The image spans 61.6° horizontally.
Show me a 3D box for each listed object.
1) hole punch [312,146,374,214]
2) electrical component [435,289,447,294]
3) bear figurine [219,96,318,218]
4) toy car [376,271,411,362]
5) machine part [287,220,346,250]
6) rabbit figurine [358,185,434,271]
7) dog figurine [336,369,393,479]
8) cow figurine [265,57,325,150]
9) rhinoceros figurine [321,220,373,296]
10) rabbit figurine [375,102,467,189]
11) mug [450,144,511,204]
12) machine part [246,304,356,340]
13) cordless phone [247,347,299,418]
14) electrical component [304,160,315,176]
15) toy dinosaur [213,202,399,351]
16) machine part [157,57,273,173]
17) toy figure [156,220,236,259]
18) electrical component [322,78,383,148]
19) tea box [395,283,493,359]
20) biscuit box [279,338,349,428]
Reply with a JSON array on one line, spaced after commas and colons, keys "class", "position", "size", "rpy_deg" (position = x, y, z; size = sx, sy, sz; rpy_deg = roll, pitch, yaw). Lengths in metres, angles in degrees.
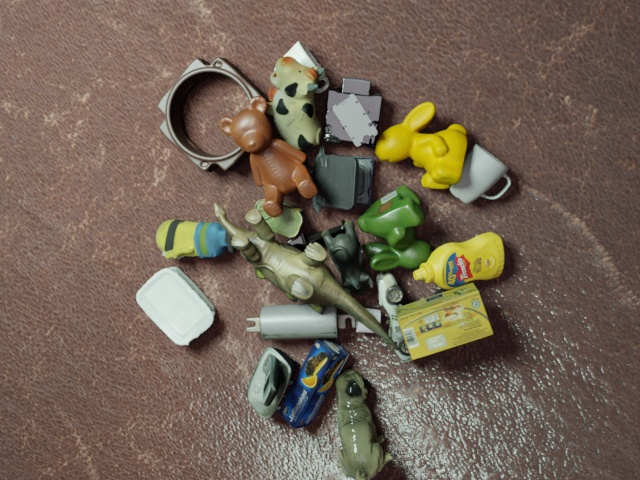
[{"class": "hole punch", "position": [0.050, -0.123, 1.117], "size": [0.116, 0.092, 0.142], "rpy_deg": [12, 106, 36]}, {"class": "electrical component", "position": [0.293, 0.160, 1.146], "size": [0.048, 0.075, 0.119], "rpy_deg": [-25, 101, 10]}, {"class": "bear figurine", "position": [-0.101, -0.162, 1.030], "size": [0.120, 0.132, 0.195], "rpy_deg": [-26, 129, 12]}, {"class": "toy car", "position": [0.164, 0.166, 1.157], "size": [0.056, 0.073, 0.201], "rpy_deg": [-14, 99, 4]}, {"class": "machine part", "position": [-0.002, -0.003, 1.146], "size": [0.139, 0.084, 0.039], "rpy_deg": [-18, 70, -4]}, {"class": "rabbit figurine", "position": [0.166, 0.002, 1.108], "size": [0.159, 0.121, 0.170], "rpy_deg": [-33, 111, 8]}, {"class": "dog figurine", "position": [0.075, 0.397, 1.163], "size": [0.121, 0.172, 0.190], "rpy_deg": [-15, 106, -3]}, {"class": "cow figurine", "position": [-0.044, -0.260, 1.039], "size": [0.127, 0.085, 0.194], "rpy_deg": [2, 137, 20]}, {"class": "rhinoceros figurine", "position": [0.064, 0.045, 1.110], "size": [0.073, 0.190, 0.112], "rpy_deg": [-24, 53, -1]}, {"class": "rabbit figurine", "position": [0.199, -0.188, 1.066], "size": [0.173, 0.122, 0.162], "rpy_deg": [10, 97, 4]}, {"class": "mug", "position": [0.324, -0.122, 1.093], "size": [0.109, 0.081, 0.107], "rpy_deg": [35, 112, -12]}, {"class": "machine part", "position": [-0.043, 0.178, 1.176], "size": [0.243, 0.079, 0.079], "rpy_deg": [-4, 100, 6]}, {"class": "cordless phone", "position": [-0.109, 0.329, 1.156], "size": [0.089, 0.184, 0.146], "rpy_deg": [24, 101, -4]}, {"class": "electrical component", "position": [-0.054, -0.146, 1.133], "size": [0.094, 0.021, 0.063], "rpy_deg": [35, 120, 25]}, {"class": "toy dinosaur", "position": [-0.032, 0.073, 1.068], "size": [0.472, 0.198, 0.105], "rpy_deg": [37, 77, 10]}, {"class": "machine part", "position": [-0.215, -0.255, 1.108], "size": [0.201, 0.087, 0.201], "rpy_deg": [44, 101, -2]}, {"class": "toy figure", "position": [-0.264, -0.004, 1.162], "size": [0.180, 0.082, 0.089], "rpy_deg": [-5, 81, 13]}, {"class": "electrical component", "position": [0.067, -0.259, 1.096], "size": [0.115, 0.058, 0.134], "rpy_deg": [6, 101, 2]}, {"class": "tea box", "position": [0.247, 0.162, 1.077], "size": [0.170, 0.068, 0.098], "rpy_deg": [-18, 98, 7]}, {"class": "biscuit box", "position": [-0.015, 0.319, 1.196], "size": [0.063, 0.059, 0.202], "rpy_deg": [35, 104, 38]}]
